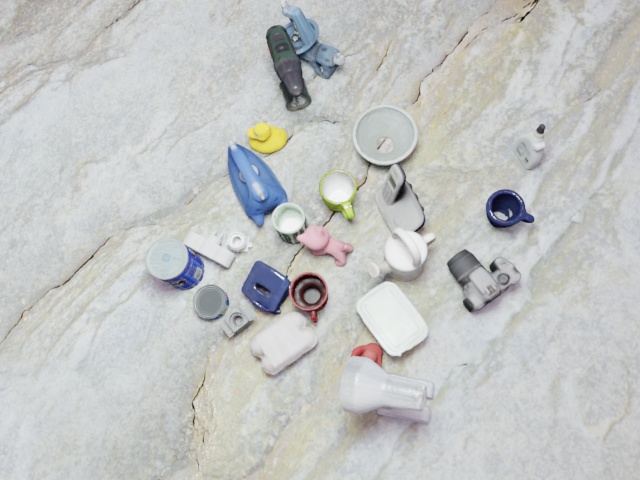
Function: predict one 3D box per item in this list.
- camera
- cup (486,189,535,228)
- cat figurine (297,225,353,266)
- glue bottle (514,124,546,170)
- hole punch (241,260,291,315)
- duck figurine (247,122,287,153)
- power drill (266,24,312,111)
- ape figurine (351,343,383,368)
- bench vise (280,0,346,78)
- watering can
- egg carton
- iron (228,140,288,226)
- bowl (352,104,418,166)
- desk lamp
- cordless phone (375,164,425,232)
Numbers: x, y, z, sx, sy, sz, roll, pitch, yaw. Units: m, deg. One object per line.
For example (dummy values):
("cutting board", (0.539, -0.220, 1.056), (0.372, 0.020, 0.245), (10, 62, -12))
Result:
("camera", (0.377, 0.079, 1.349), (0.143, 0.101, 0.136), (-36, 74, -5))
("cup", (0.453, -0.061, 1.384), (0.117, 0.095, 0.092), (24, 78, 12))
("cat figurine", (0.013, 0.005, 1.396), (0.127, 0.118, 0.067), (21, 78, 11))
("glue bottle", (0.517, -0.236, 1.385), (0.037, 0.173, 0.078), (-24, 73, -1))
("hole punch", (-0.129, 0.117, 1.393), (0.108, 0.091, 0.101), (31, 80, 13))
("duck figurine", (-0.141, -0.278, 1.506), (0.104, 0.086, 0.077), (-2, 74, 5))
("power drill", (-0.076, -0.425, 1.477), (0.075, 0.208, 0.229), (-20, 74, 0))
("ape figurine", (0.113, 0.273, 1.326), (0.076, 0.092, 0.077), (-39, 74, -5))
("bench vise", (-0.025, -0.536, 1.496), (0.207, 0.220, 0.121), (13, 76, 9))
("watering can", (0.194, 0.034, 1.331), (0.100, 0.194, 0.173), (35, 81, 14))
("egg carton", (-0.087, 0.244, 1.365), (0.150, 0.069, 0.107), (-36, 74, -5))
("iron", (-0.183, -0.172, 1.452), (0.118, 0.141, 0.258), (-31, 74, -3))
("bowl", (0.168, -0.259, 1.477), (0.167, 0.075, 0.167), (-1, 74, 5))
("desk lamp", (0.151, 0.329, 1.243), (0.203, 0.214, 0.118), (9, 76, 8))
("cordless phone", (0.195, -0.095, 1.371), (0.094, 0.185, 0.147), (-28, 74, -2))
